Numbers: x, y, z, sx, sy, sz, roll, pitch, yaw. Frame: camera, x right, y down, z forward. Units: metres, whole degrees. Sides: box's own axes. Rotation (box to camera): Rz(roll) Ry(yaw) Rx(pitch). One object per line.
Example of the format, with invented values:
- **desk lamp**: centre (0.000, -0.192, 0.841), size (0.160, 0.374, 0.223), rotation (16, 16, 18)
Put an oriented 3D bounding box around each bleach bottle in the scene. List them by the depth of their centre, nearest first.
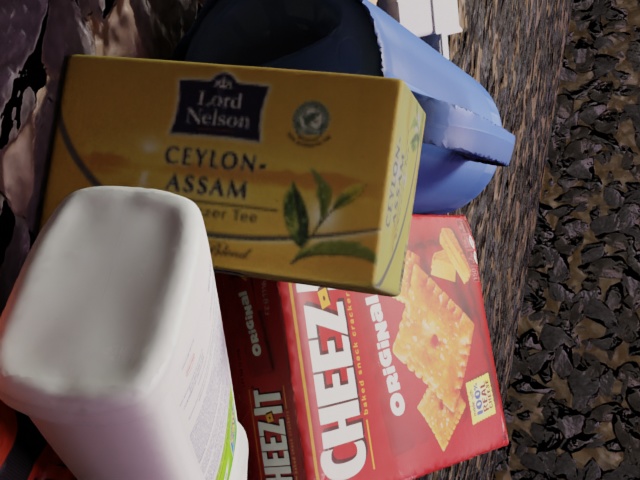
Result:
- **bleach bottle**: centre (-0.071, 0.090, 0.481), size (0.251, 0.068, 0.102), rotation (84, 15, -52)

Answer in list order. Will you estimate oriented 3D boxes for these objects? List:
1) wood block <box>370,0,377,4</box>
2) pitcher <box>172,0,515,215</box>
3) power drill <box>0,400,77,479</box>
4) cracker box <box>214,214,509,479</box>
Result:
- **wood block**: centre (-0.023, -0.219, 0.640), size (0.206, 0.090, 0.091), rotation (61, 39, -62)
- **pitcher**: centre (0.036, -0.074, 0.663), size (0.242, 0.145, 0.149), rotation (7, 52, -61)
- **power drill**: centre (-0.147, 0.105, 0.419), size (0.187, 0.057, 0.184), rotation (65, 32, -66)
- **cracker box**: centre (0.027, 0.067, 0.663), size (0.213, 0.072, 0.164), rotation (-2, 80, -52)
